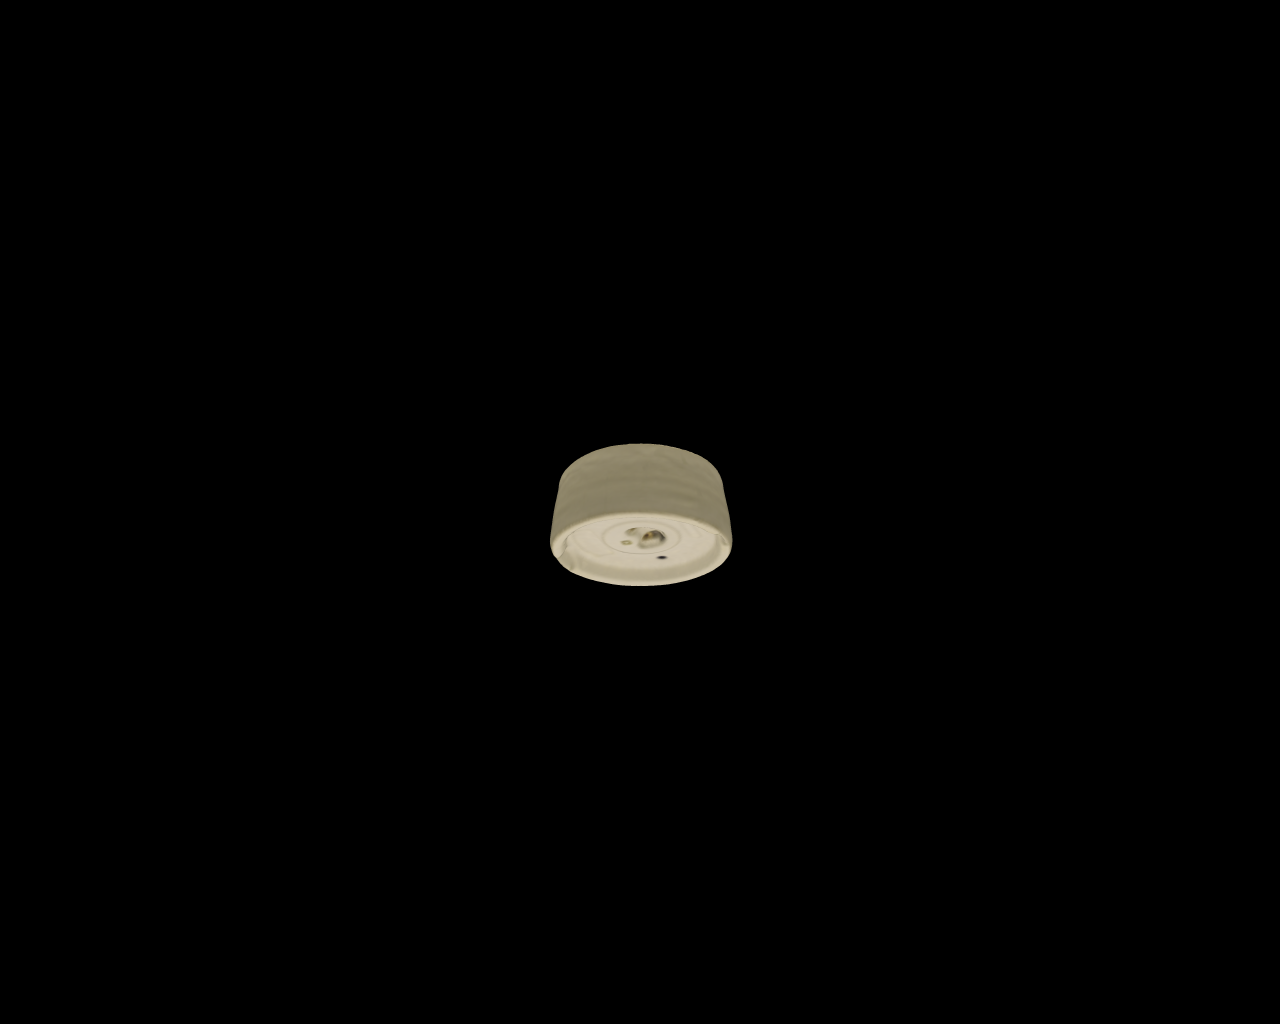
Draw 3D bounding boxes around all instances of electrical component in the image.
[{"bbox_3d":[0.001,-0.003,0.650,0.108,0.060,0.108,0,-26,0],"label":"electrical component"}]
